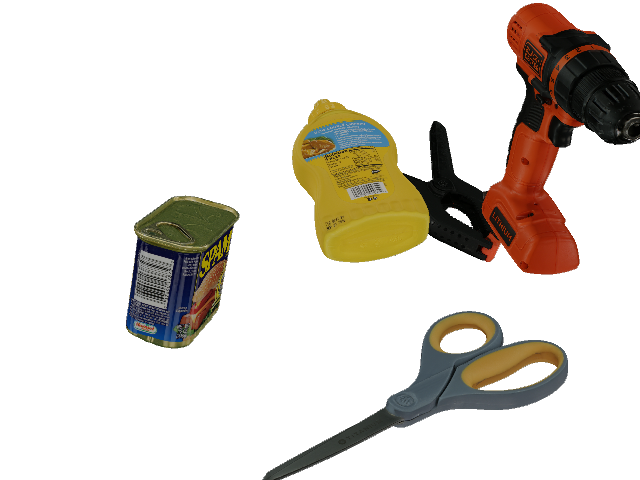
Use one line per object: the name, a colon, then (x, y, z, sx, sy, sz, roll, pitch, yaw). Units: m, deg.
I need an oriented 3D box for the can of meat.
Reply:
can of meat: (-0.105, 0.023, 0.803, 0.057, 0.084, 0.102, 15, 21, 9)

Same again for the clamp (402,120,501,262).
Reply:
clamp: (0.124, -0.053, 1.223, 0.164, 0.210, 0.036, -15, -38, -27)

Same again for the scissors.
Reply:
scissors: (0.047, 0.085, 0.623, 0.201, 0.016, 0.096, -12, 31, -17)

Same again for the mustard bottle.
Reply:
mustard bottle: (0.026, -0.066, 0.969, 0.096, 0.058, 0.192, -12, 46, -8)

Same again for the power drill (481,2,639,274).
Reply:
power drill: (0.185, -0.069, 0.827, 0.057, 0.188, 0.184, -2, 34, -13)
